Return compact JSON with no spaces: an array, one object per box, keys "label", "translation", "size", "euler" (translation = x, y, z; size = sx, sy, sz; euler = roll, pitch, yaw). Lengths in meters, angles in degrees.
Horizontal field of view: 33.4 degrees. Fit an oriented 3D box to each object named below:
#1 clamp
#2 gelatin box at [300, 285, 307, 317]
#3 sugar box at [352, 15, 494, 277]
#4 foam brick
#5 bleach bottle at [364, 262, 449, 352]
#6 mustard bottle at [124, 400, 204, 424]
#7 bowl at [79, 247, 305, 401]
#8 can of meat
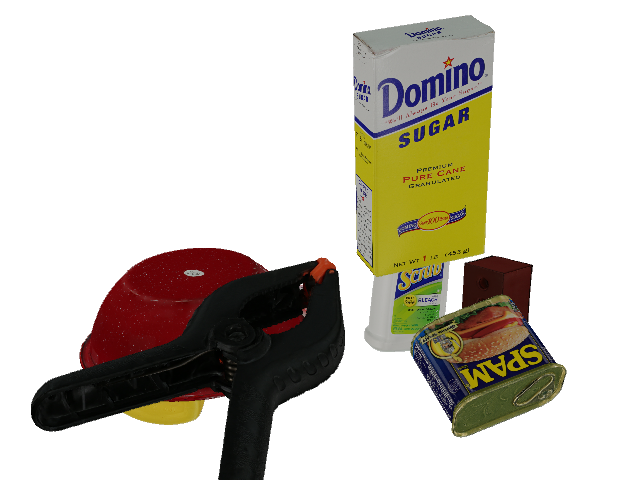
[{"label":"clamp","translation":[-0.035,0.065,0.507],"size":[0.120,0.039,0.171],"euler":[33,48,29]},{"label":"gelatin box","translation":[-0.039,0.078,1.000],"size":[0.089,0.073,0.030],"euler":[7,17,18]},{"label":"sugar box","translation":[0.073,-0.066,0.766],"size":[0.093,0.176,0.048],"euler":[-13,33,-16]},{"label":"foam brick","translation":[0.182,0.060,1.103],"size":[0.051,0.078,0.053],"euler":[-14,20,-43]},{"label":"bleach bottle","translation":[0.114,0.012,1.348],"size":[0.102,0.251,0.068],"euler":[-2,16,-18]},{"label":"mustard bottle","translation":[-0.167,0.136,1.230],"size":[0.096,0.058,0.191],"euler":[6,25,4]},{"label":"bowl","translation":[-0.086,0.047,0.732],"size":[0.162,0.055,0.162],"euler":[-2,22,1]},{"label":"can of meat","translation":[0.135,0.101,0.878],"size":[0.102,0.084,0.057],"euler":[-19,-39,-14]}]
